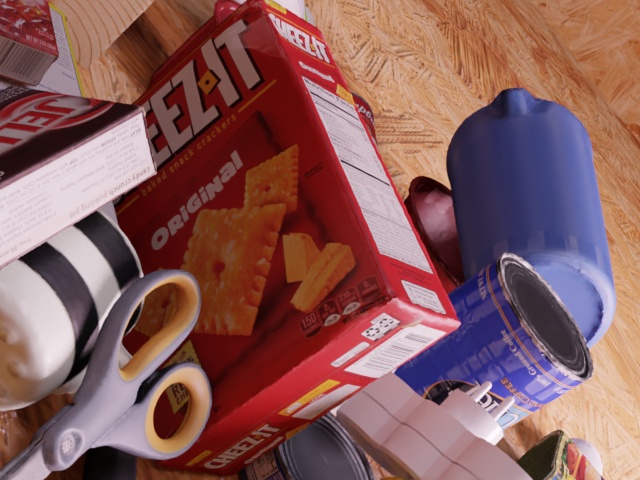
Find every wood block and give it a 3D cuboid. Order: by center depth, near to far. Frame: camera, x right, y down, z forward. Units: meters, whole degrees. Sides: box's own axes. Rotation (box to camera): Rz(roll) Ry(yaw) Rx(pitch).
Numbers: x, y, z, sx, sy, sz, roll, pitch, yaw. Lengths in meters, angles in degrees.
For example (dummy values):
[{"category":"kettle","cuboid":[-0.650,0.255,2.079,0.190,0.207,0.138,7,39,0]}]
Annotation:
[{"category":"wood block","cuboid":[-0.152,-0.223,0.788,0.090,0.091,0.206,43,26,-19]}]

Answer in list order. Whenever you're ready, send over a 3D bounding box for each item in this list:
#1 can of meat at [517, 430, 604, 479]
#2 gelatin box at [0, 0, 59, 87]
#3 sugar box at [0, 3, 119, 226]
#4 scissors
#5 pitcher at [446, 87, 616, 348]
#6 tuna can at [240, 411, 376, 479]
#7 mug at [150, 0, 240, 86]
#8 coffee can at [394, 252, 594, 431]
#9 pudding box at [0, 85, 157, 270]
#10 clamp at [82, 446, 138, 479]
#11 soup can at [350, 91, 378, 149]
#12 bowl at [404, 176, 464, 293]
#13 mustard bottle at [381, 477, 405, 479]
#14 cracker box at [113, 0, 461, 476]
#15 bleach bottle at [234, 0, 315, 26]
[{"category":"can of meat","cuboid":[0.197,0.211,0.853,0.084,0.058,0.102,50,23,1]},{"category":"gelatin box","cuboid":[-0.187,-0.128,0.563,0.089,0.030,0.073,16,43,-41]},{"category":"sugar box","cuboid":[-0.175,-0.073,0.594,0.093,0.048,0.176,20,42,-45]},{"category":"scissors","cuboid":[-0.099,0.094,0.453,0.201,0.016,0.096,-58,139,-41]},{"category":"pitcher","cuboid":[0.177,-0.002,0.894,0.149,0.145,0.242,33,30,-16]},{"category":"tuna can","cuboid":[-0.006,0.137,0.617,0.086,0.034,0.086,40,27,-25]},{"category":"mug","cuboid":[-0.064,-0.108,0.795,0.117,0.082,0.093,52,24,0]},{"category":"coffee can","cuboid":[0.103,0.089,0.747,0.102,0.140,0.103,40,27,-25]},{"category":"pudding box","cuboid":[-0.141,-0.028,0.460,0.113,0.090,0.039,-41,130,-41]},{"category":"clamp","cuboid":[-0.090,0.158,0.436,0.164,0.036,0.209,51,24,14]},{"category":"soup can","cuboid":[0.017,-0.073,0.909,0.068,0.069,0.102,38,28,-29]},{"category":"bowl","cuboid":[0.115,0.022,0.968,0.162,0.055,0.162,40,26,-25]},{"category":"mustard bottle","cuboid":[0.089,0.215,0.560,0.191,0.058,0.096,49,0,-11]},{"category":"cracker box","cuboid":[-0.042,-0.004,0.590,0.072,0.164,0.214,23,38,-51]},{"category":"bleach bottle","cuboid":[-0.040,-0.194,0.891,0.251,0.068,0.102,68,19,-65]}]
